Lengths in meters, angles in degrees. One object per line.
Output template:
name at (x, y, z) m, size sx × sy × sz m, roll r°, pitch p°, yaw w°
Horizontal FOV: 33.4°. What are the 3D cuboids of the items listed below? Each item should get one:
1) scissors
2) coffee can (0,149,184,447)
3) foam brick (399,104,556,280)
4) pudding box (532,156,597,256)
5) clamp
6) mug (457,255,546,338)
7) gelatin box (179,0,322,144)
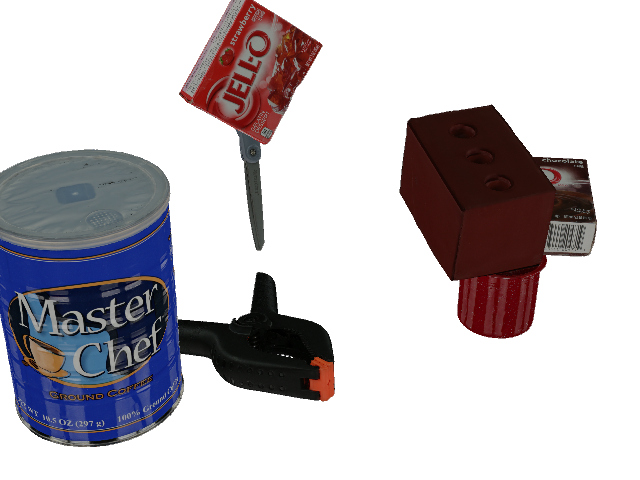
scissors at (-0.055, -0.100, 1.059) m, size 0.096 × 0.202 × 0.016 m, roll -23°, pitch 10°, yaw -25°
coffee can at (-0.134, 0.032, 0.617) m, size 0.103 × 0.140 × 0.103 m, roll 0°, pitch 31°, yaw 0°
foam brick at (0.080, -0.026, 0.563) m, size 0.053 × 0.051 × 0.078 m, roll -11°, pitch 45°, yaw -16°
pudding box at (0.156, -0.030, 0.843) m, size 0.113 × 0.039 × 0.090 m, roll 5°, pitch 38°, yaw 4°
clamp at (-0.051, 0.075, 0.860) m, size 0.164 × 0.036 × 0.210 m, roll -21°, pitch 27°, yaw -40°
mug at (0.186, 0.044, 1.140) m, size 0.093 × 0.081 × 0.117 m, roll -5°, pitch 30°, yaw -10°
gelatin box at (-0.052, -0.127, 0.798) m, size 0.073 × 0.089 × 0.030 m, roll 27°, pitch 6°, yaw -32°
